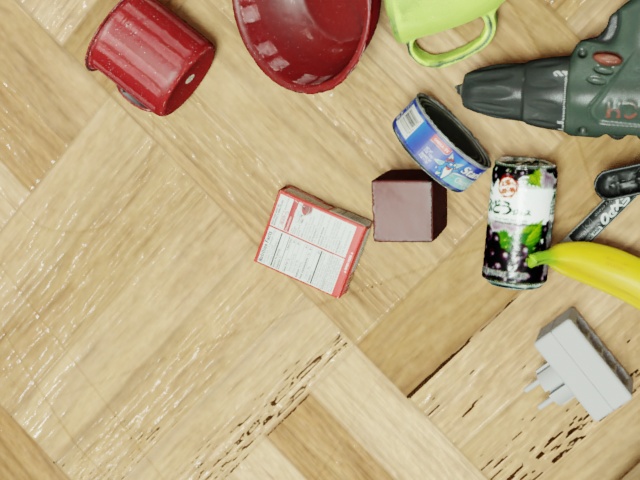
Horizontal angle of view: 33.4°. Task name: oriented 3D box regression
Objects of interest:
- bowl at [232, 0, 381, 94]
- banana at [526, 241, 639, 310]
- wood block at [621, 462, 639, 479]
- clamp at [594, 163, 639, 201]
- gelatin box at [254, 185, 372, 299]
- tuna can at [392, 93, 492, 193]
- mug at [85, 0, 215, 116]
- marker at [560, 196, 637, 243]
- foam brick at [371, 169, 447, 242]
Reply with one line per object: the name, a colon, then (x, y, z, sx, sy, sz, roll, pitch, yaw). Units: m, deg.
bowl: (-0.002, -0.206, 0.892, 0.162, 0.055, 0.162, 21, 120, 39)
banana: (0.262, 0.049, 0.858, 0.198, 0.069, 0.037, 28, 139, 13)
wood block: (0.272, 0.237, 0.848, 0.091, 0.090, 0.206, 36, 133, 8)
clamp: (0.302, -0.059, 0.801, 0.171, 0.120, 0.039, -13, 94, 1)
gelatin box: (-0.006, 0.001, 0.965, 0.089, 0.030, 0.073, 24, 108, 12)
tuna can: (0.100, -0.080, 0.885, 0.086, 0.086, 0.034, 47, 111, 5)
mug: (-0.152, -0.158, 0.958, 0.081, 0.093, 0.117, 38, 140, 3)
marker: (0.244, -0.030, 0.884, 0.020, 0.020, 0.121, 44, 110, 6)
foam brick: (0.077, -0.030, 0.907, 0.051, 0.078, 0.053, 1, 100, 16)
